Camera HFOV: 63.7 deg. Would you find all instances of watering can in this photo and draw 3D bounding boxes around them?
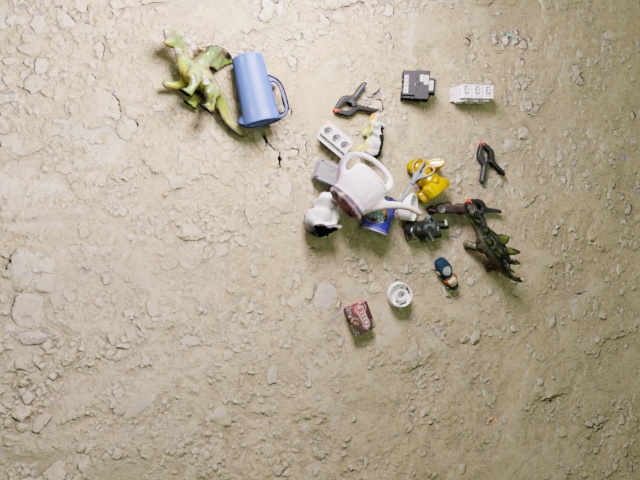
[{"bbox_3d":[0.185,-0.159,1.846,0.226,0.103,0.348,-43,86,-12],"label":"watering can"}]

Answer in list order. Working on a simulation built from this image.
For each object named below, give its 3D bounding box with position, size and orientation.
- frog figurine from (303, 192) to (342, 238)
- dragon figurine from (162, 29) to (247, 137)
[{"bbox_3d":[0.006,-0.095,1.882,0.137,0.120,0.163,-5,57,-10],"label":"frog figurine"},{"bbox_3d":[-0.369,-0.550,1.741,0.406,0.122,0.245,33,74,-31],"label":"dragon figurine"}]
